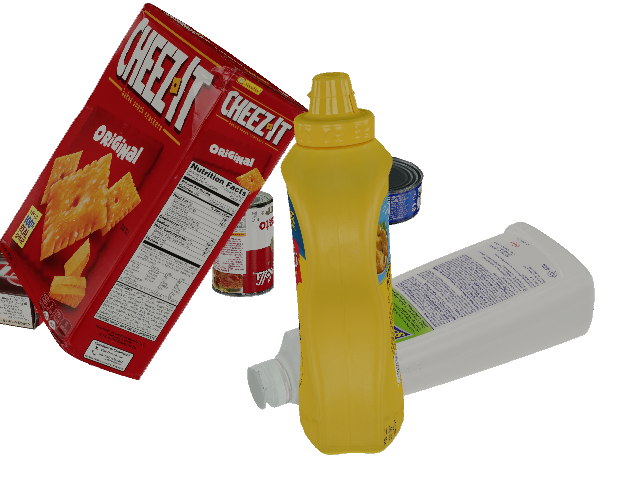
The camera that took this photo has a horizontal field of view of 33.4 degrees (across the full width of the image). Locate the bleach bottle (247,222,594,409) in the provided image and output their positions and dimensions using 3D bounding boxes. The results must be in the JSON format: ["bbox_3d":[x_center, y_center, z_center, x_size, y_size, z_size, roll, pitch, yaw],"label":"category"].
[{"bbox_3d":[0.065,0.061,0.752,0.250,0.068,0.103,-16,33,-22],"label":"bleach bottle"}]

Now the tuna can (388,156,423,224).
[{"bbox_3d":[0.047,-0.045,0.939,0.086,0.034,0.086,1,26,-1],"label":"tuna can"}]

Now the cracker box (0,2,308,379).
[{"bbox_3d":[-0.124,-0.040,0.731,0.072,0.214,0.164,27,10,-39],"label":"cracker box"}]

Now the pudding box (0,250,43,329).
[{"bbox_3d":[-0.278,0.037,0.942,0.114,0.039,0.090,5,22,17],"label":"pudding box"}]

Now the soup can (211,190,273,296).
[{"bbox_3d":[-0.085,0.002,1.154,0.068,0.102,0.068,1,17,0],"label":"soup can"}]

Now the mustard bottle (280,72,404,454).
[{"bbox_3d":[0.012,0.008,0.561,0.058,0.192,0.096,-2,18,4],"label":"mustard bottle"}]
